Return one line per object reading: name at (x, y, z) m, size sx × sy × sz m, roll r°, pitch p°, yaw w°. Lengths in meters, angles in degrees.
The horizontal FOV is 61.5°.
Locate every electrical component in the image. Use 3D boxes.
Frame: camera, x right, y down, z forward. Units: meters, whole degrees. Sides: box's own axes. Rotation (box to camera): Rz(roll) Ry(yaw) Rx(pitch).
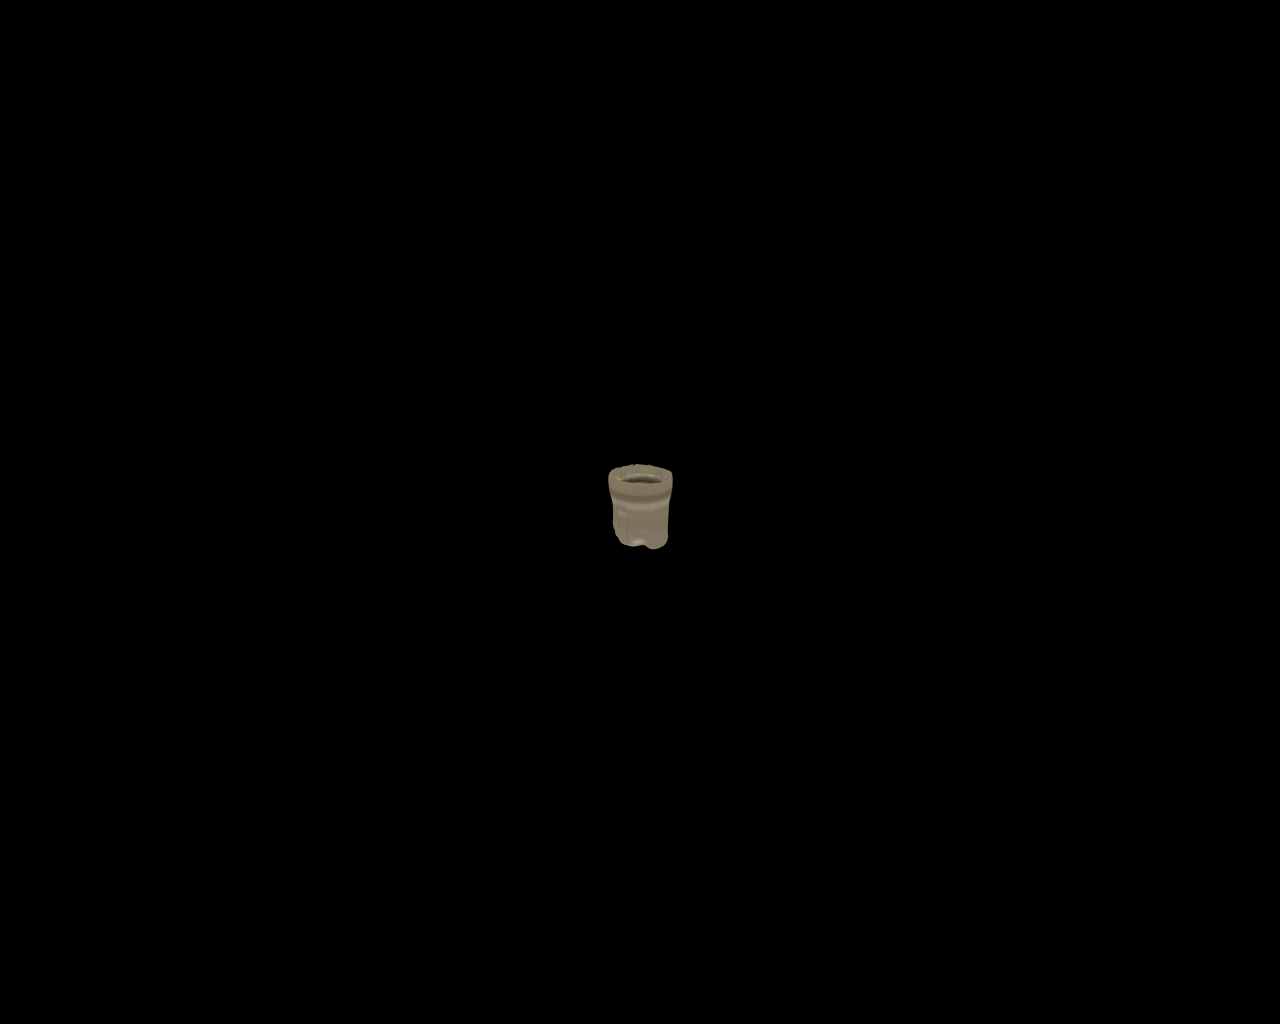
electrical component at (0.001, -0.003, 0.650) m, size 0.040 × 0.046 × 0.040 m, roll 0°, pitch 21°, yaw 0°
